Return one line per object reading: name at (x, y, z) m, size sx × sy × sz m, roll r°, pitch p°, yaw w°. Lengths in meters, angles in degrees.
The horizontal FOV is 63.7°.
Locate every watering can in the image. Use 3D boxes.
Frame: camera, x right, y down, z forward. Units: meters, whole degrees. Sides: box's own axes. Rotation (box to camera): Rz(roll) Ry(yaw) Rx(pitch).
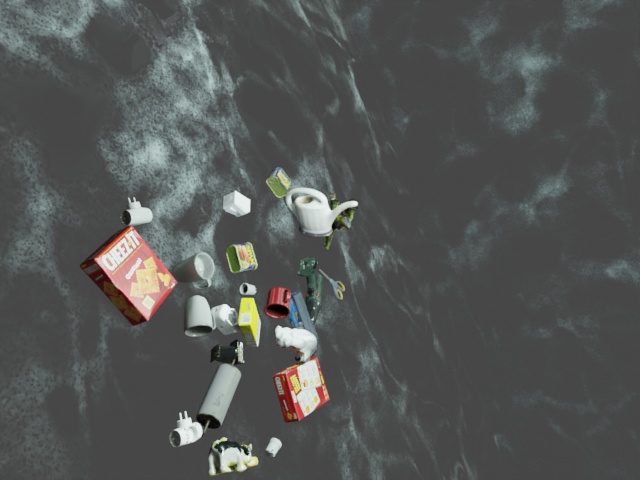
watering can at (0.006, -0.107, 2.127) m, size 0.106 × 0.349 × 0.219 m, roll -48°, pitch 141°, yaw -40°

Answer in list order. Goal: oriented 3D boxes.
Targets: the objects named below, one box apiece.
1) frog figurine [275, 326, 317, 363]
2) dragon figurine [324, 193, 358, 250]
frog figurine at (-0.092, 0.355, 1.855) m, size 0.158 × 0.123 × 0.138 m, roll 52°, pitch -1°, yaw -12°
dragon figurine at (0.075, -0.061, 2.293) m, size 0.122 × 0.238 × 0.418 m, roll 14°, pitch 26°, yaw -7°
